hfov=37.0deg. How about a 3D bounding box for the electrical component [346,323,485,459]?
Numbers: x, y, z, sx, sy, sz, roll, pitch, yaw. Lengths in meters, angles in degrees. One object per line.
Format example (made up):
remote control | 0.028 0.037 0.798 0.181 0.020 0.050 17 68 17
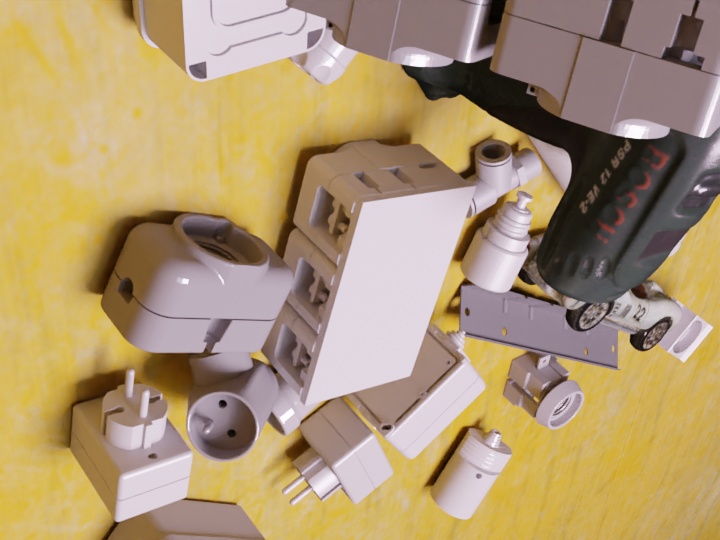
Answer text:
electrical component | 0.045 0.082 0.794 0.096 0.062 0.061 -44 143 -3

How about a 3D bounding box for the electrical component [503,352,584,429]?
electrical component | 0.160 0.104 0.929 0.048 0.055 0.066 -20 136 -30

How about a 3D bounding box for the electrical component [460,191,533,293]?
electrical component | 0.102 -0.020 0.772 0.040 0.040 0.078 -2 125 -43

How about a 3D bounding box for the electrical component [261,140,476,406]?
electrical component | 0.000 0.000 0.674 0.089 0.062 0.150 -11 131 -37

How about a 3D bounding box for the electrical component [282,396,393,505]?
electrical component | -0.024 0.145 0.797 0.077 0.047 0.065 -37 142 -11

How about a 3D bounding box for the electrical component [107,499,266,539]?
electrical component | -0.133 0.218 0.753 0.109 0.056 0.108 22 107 -51

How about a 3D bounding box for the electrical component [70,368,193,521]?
electrical component | -0.133 0.093 0.629 0.047 0.066 0.076 -14 133 -35

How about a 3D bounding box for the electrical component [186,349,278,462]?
electrical component | -0.082 0.067 0.658 0.043 0.077 0.079 -15 99 7

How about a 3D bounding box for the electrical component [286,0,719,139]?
electrical component | 0.075 -0.115 0.461 0.105 0.186 0.060 -33 140 -56

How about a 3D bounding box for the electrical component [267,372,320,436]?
electrical component | -0.045 0.083 0.727 0.046 0.040 0.040 -38 143 -19

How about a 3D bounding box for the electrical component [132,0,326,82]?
electrical component | -0.060 -0.152 0.480 0.078 0.057 0.113 -23 137 -28

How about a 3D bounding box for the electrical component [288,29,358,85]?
electrical component | -0.011 -0.130 0.567 0.061 0.035 0.035 -52 143 4

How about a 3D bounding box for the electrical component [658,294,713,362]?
electrical component | 0.278 0.045 0.982 0.042 0.064 0.081 -53 143 8

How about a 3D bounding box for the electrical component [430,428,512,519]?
electrical component | 0.100 0.174 0.947 0.043 0.043 0.081 8 118 -47

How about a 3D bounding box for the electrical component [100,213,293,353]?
electrical component | -0.088 0.007 0.603 0.095 0.054 0.059 4 121 -46
